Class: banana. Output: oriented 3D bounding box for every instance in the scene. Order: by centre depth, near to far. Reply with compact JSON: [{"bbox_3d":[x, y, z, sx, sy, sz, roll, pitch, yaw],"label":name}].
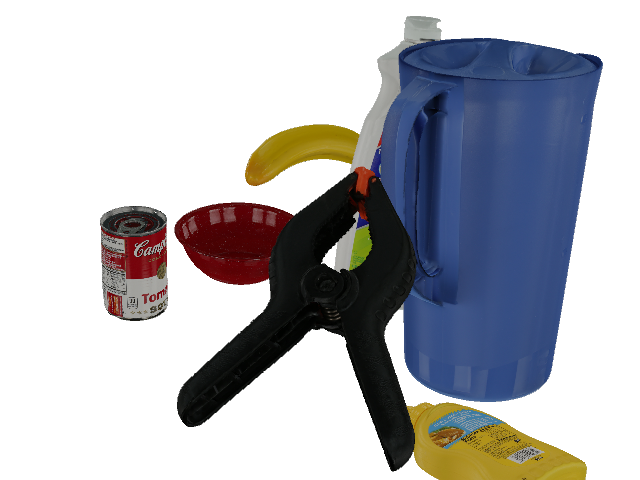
[{"bbox_3d":[-0.009,-0.093,1.133,0.197,0.037,0.070,-7,49,-40],"label":"banana"}]

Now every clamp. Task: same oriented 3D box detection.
[{"bbox_3d":[0.013,0.039,0.555,0.120,0.171,0.039,20,-27,14],"label":"clamp"}]

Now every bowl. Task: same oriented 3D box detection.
[{"bbox_3d":[-0.099,0.010,1.315,0.162,0.055,0.162,3,26,-2],"label":"bowl"}]

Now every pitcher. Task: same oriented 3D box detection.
[{"bbox_3d":[0.109,-0.012,0.738,0.149,0.243,0.145,0,21,-2],"label":"pitcher"}]

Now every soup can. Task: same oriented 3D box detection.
[{"bbox_3d":[-0.193,0.024,1.110,0.068,0.102,0.068,2,26,-1],"label":"soup can"}]

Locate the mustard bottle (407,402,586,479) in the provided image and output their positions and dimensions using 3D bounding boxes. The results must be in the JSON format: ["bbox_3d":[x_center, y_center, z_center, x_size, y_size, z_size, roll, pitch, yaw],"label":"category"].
[{"bbox_3d":[0.144,0.197,0.991,0.096,0.058,0.192,-16,25,-35],"label":"mustard bottle"}]

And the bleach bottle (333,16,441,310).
[{"bbox_3d":[0.067,-0.068,0.928,0.102,0.251,0.068,7,19,5],"label":"bleach bottle"}]
